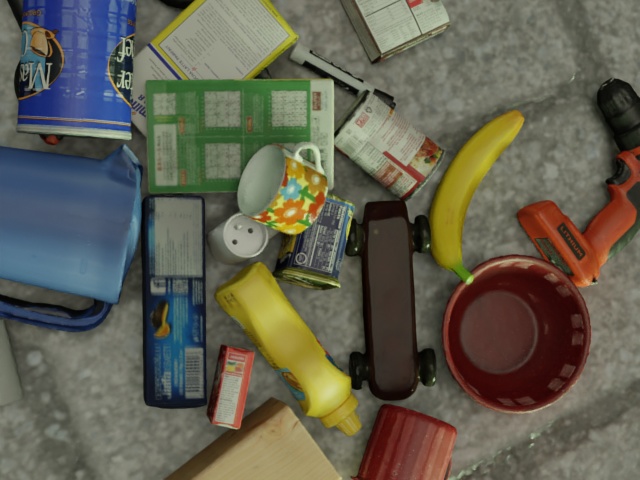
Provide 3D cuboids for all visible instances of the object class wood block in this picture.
[{"bbox_3d":[-0.095,0.250,1.015,0.206,0.090,0.091,-37,95,-12],"label":"wood block"}]

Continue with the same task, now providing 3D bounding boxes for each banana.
[{"bbox_3d":[0.153,-0.048,1.099,0.070,0.037,0.197,12,73,23],"label":"banana"}]

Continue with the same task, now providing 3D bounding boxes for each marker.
[{"bbox_3d":[0.025,-0.165,1.097,0.121,0.020,0.020,28,82,-9],"label":"marker"}]

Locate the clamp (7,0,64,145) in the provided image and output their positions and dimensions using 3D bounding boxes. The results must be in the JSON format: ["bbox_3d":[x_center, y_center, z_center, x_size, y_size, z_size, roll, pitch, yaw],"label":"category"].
[{"bbox_3d":[-0.261,-0.180,1.026,0.120,0.039,0.171,14,85,-10],"label":"clamp"}]

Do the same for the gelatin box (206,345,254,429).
[{"bbox_3d":[-0.087,0.138,1.022,0.030,0.089,0.073,12,85,-8],"label":"gelatin box"}]

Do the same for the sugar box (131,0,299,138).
[{"bbox_3d":[-0.115,-0.172,1.033,0.176,0.048,0.093,-41,96,8],"label":"sugar box"}]

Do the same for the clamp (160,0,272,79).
[{"bbox_3d":[-0.105,-0.254,1.064,0.210,0.036,0.164,17,85,-10],"label":"clamp"}]

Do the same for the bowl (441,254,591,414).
[{"bbox_3d":[0.194,0.096,1.101,0.162,0.055,0.162,1,87,-12],"label":"bowl"}]

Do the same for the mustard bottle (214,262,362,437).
[{"bbox_3d":[-0.024,0.111,1.033,0.058,0.096,0.191,-38,95,-12],"label":"mustard bottle"}]

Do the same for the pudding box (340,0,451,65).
[{"bbox_3d":[0.071,-0.252,1.102,0.090,0.039,0.113,-27,91,-11],"label":"pudding box"}]

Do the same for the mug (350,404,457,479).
[{"bbox_3d":[0.094,0.217,1.064,0.117,0.093,0.081,30,75,-40],"label":"mug"}]

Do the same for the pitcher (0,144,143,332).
[{"bbox_3d":[-0.288,-0.015,0.975,0.242,0.145,0.149,10,67,-8],"label":"pitcher"}]

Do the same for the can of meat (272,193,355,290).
[{"bbox_3d":[-0.007,0.001,1.041,0.057,0.102,0.084,14,82,-11],"label":"can of meat"}]

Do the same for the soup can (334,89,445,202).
[{"bbox_3d":[0.066,-0.095,1.077,0.102,0.068,0.068,38,80,-7],"label":"soup can"}]

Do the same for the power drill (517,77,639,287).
[{"bbox_3d":[0.303,-0.055,1.131,0.187,0.057,0.184,-36,95,-11],"label":"power drill"}]

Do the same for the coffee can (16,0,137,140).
[{"bbox_3d":[-0.219,-0.164,0.965,0.102,0.103,0.140,3,94,-12],"label":"coffee can"}]
